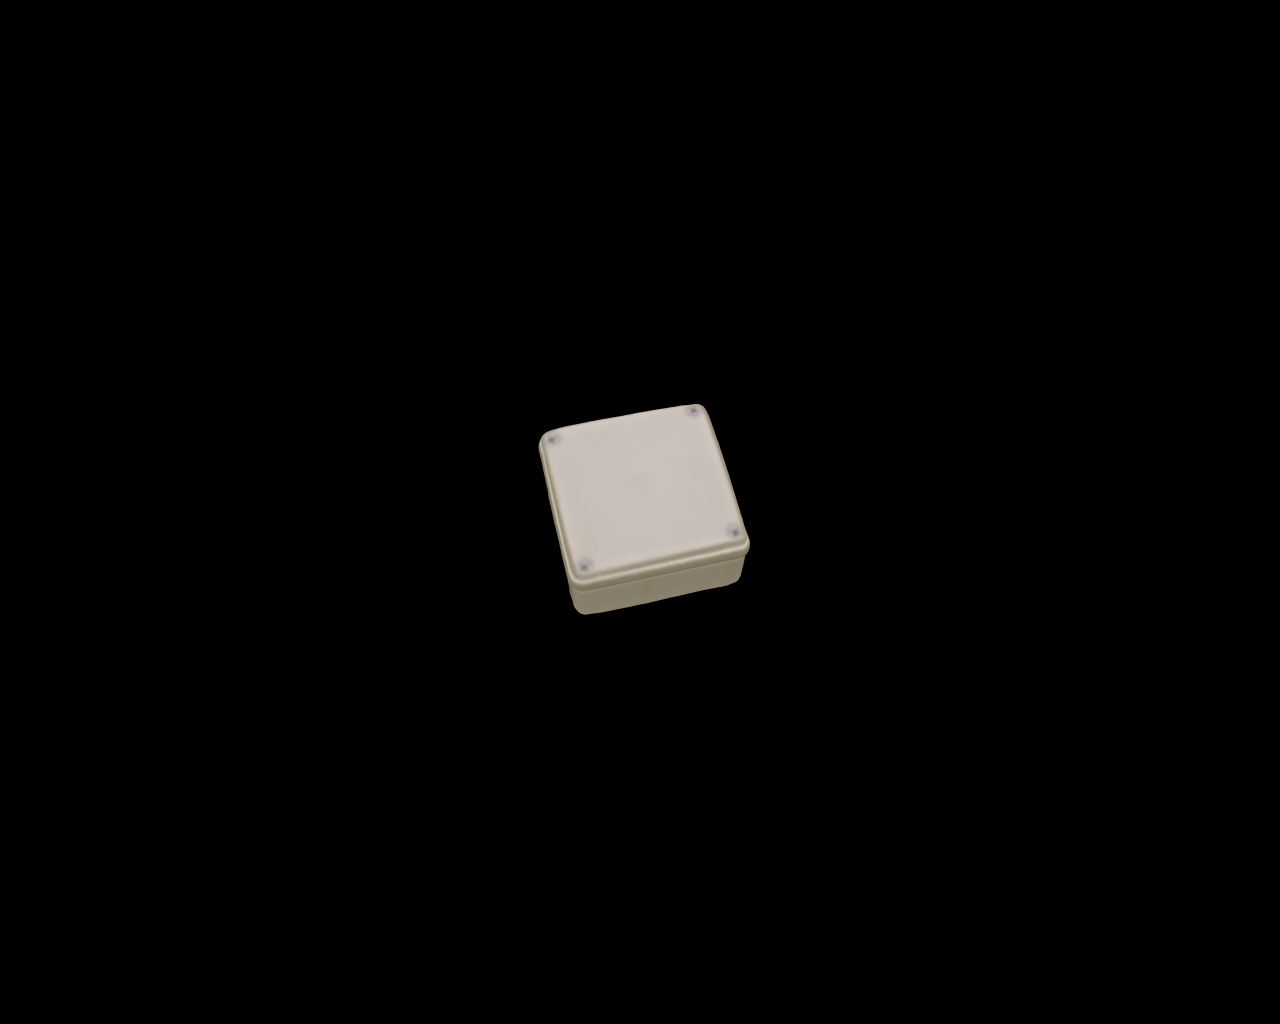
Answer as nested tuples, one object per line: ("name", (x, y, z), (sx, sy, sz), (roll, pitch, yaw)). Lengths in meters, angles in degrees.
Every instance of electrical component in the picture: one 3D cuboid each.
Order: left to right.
("electrical component", (0.001, -0.003, 0.650), (0.109, 0.109, 0.056), (-11, -30, -6))
